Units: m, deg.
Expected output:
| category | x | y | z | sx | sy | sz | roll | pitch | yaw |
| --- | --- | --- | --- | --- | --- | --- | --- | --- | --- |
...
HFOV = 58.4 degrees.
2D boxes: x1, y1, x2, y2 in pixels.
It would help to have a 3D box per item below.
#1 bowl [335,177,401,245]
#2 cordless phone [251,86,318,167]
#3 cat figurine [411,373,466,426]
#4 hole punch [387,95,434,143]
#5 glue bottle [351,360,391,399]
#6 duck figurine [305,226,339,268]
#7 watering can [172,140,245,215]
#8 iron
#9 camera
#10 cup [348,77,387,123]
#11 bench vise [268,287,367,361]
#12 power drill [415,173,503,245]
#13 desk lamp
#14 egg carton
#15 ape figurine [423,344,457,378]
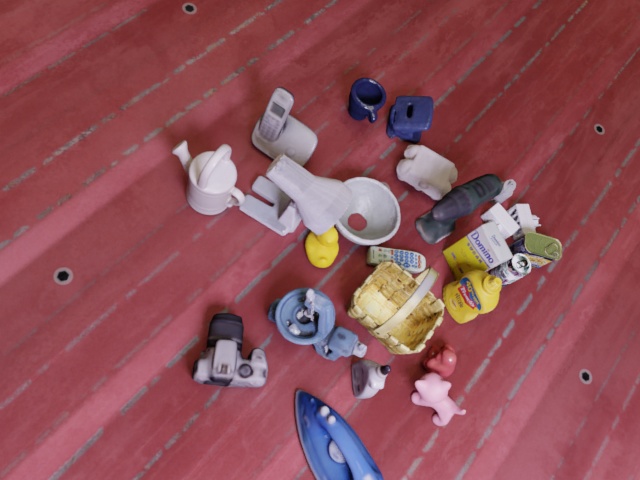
| category | x | y | z | sx | sy | sz | roll | pitch | yaw |
| --- | --- | --- | --- | --- | --- | --- | --- | --- | --- |
| bowl | 0.097 | -0.057 | 1.325 | 0.168 | 0.074 | 0.167 | 6 | 68 | -14 |
| cordless phone | -0.069 | -0.254 | 1.290 | 0.147 | 0.185 | 0.094 | 30 | 64 | -3 |
| cat figurine | 0.249 | 0.327 | 1.200 | 0.128 | 0.117 | 0.067 | 41 | 64 | 2 |
| hole punch | 0.228 | -0.313 | 1.453 | 0.101 | 0.091 | 0.109 | 14 | 66 | -11 |
| glue bottle | 0.107 | 0.272 | 1.148 | 0.037 | 0.173 | 0.078 | 3 | 69 | -15 |
| duck figurine | 0.012 | 0.005 | 1.270 | 0.077 | 0.086 | 0.104 | 10 | 67 | -12 |
| watering can | -0.231 | -0.137 | 1.192 | 0.173 | 0.194 | 0.101 | 17 | 66 | -9 |
| iron | 0.036 | 0.395 | 1.097 | 0.119 | 0.141 | 0.258 | -29 | 80 | -24 |
| camera | -0.171 | 0.216 | 1.127 | 0.143 | 0.100 | 0.137 | 8 | 68 | -13 |
| cup | 0.111 | -0.329 | 1.423 | 0.092 | 0.095 | 0.117 | -7 | 72 | -19 |
| bench vise | 0.010 | 0.155 | 1.138 | 0.207 | 0.219 | 0.121 | 15 | 66 | -10 |
| power drill | 0.306 | -0.068 | 1.317 | 0.230 | 0.208 | 0.075 | -30 | 80 | -24 |
| desk lamp | -0.053 | -0.088 | 1.216 | 0.203 | 0.213 | 0.118 | 30 | 64 | -3 |
| egg carton | 0.265 | -0.166 | 1.420 | 0.150 | 0.069 | 0.107 | 29 | 64 | -4 |
| ape figurine | 0.268 | 0.260 | 1.245 | 0.078 | 0.092 | 0.076 | -13 | 74 | -20 |
